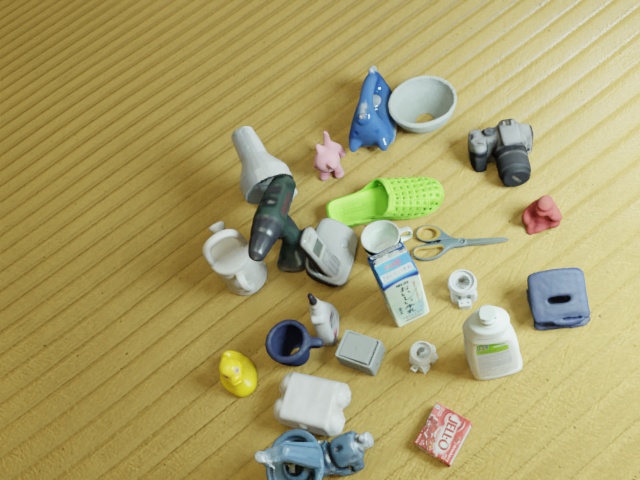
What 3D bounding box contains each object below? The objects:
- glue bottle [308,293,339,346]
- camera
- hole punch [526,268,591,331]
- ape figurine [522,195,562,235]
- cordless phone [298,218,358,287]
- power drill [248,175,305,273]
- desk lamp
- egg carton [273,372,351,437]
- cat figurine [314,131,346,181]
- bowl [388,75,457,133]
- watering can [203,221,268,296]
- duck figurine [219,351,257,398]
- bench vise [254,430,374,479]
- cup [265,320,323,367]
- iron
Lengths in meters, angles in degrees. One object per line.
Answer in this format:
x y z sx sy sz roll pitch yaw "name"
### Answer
0.002 0.150 1.154 0.037 0.173 0.078 -5 59 14 "glue bottle"
0.409 -0.192 1.278 0.143 0.101 0.137 -9 58 12 "camera"
0.454 0.113 1.089 0.108 0.091 0.101 -9 58 12 "hole punch"
0.463 -0.060 1.188 0.077 0.092 0.076 21 68 27 "ape figurine"
0.011 0.004 1.231 0.094 0.185 0.147 5 62 20 "cordless phone"
-0.086 -0.015 1.258 0.075 0.209 0.229 0 60 17 "power drill"
-0.135 -0.157 1.354 0.118 0.214 0.203 -28 56 0 "desk lamp"
-0.016 0.321 1.120 0.150 0.069 0.107 6 62 20 "egg carton"
0.018 -0.207 1.395 0.067 0.118 0.128 -7 58 13 "cat figurine"
0.255 -0.322 1.418 0.167 0.075 0.167 -7 58 13 "bowl"
-0.200 0.035 1.271 0.172 0.194 0.101 33 74 30 "watering can"
-0.182 0.270 1.190 0.077 0.086 0.104 -32 56 -4 "duck figurine"
-0.020 0.368 1.002 0.207 0.220 0.121 -36 57 -6 "bench vise"
-0.042 0.221 1.172 0.117 0.095 0.091 -3 59 15 "cup"
0.129 -0.349 1.432 0.118 0.142 0.258 0 60 17 "iron"
